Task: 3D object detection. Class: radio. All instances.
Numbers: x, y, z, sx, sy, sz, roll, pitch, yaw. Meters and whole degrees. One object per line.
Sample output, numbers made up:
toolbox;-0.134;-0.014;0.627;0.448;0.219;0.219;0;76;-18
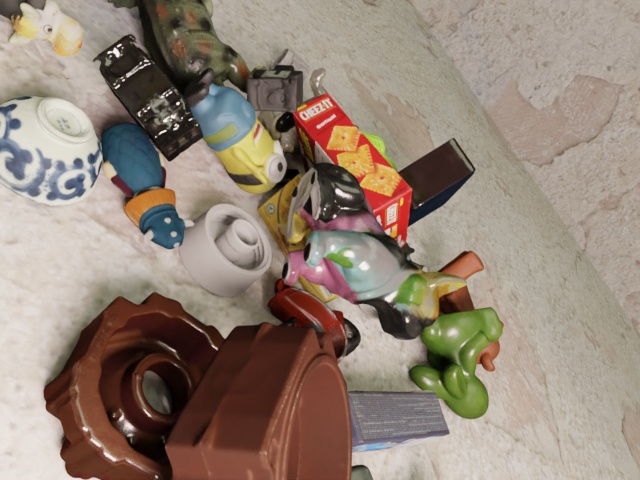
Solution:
radio;0.184;-0.088;0.979;0.073;0.131;0.229;58;-7;10

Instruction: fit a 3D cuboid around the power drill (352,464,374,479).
power drill;0.093;0.353;0.566;0.207;0.086;0.232;7;51;-42

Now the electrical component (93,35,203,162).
electrical component;-0.197;-0.159;0.635;0.115;0.058;0.134;53;-9;-1

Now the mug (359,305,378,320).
mug;0.124;0.080;0.851;0.107;0.109;0.081;19;40;-62

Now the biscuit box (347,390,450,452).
biscuit box;0.082;0.229;0.681;0.202;0.059;0.063;18;47;-45

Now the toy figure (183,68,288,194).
toy figure;-0.114;-0.140;0.726;0.180;0.089;0.082;47;62;-35

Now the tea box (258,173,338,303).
tea box;-0.002;-0.002;0.763;0.068;0.098;0.169;-16;74;-57

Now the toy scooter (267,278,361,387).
toy scooter;-0.020;0.117;0.640;0.135;0.075;0.184;49;28;-8

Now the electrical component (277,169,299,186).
electrical component;-0.037;-0.083;0.863;0.063;0.021;0.094;59;24;9

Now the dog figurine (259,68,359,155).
dog figurine;-0.002;-0.178;0.952;0.190;0.121;0.172;47;60;-44

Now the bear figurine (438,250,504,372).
bear figurine;0.284;0.131;0.989;0.196;0.132;0.120;52;6;9

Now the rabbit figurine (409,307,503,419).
rabbit figurine;0.225;0.201;0.856;0.159;0.121;0.170;2;72;-49

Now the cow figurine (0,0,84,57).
cow figurine;-0.344;-0.277;0.600;0.167;0.068;0.098;51;36;3

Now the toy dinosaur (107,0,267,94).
toy dinosaur;-0.198;-0.297;0.782;0.192;0.131;0.404;-23;88;-42

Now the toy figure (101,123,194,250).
toy figure;-0.192;-0.056;0.595;0.058;0.064;0.154;107;-42;-78

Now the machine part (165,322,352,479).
machine part;-0.035;0.188;0.451;0.201;0.087;0.200;-61;145;-56

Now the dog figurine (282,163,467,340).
dog figurine;0.069;0.018;0.660;0.219;0.108;0.191;18;58;-21

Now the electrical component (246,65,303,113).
electrical component;-0.062;-0.220;0.776;0.075;0.047;0.119;2;26;0

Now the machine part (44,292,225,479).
machine part;-0.144;0.135;0.472;0.179;0.056;0.179;36;35;-30

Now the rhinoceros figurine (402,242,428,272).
rhinoceros figurine;0.114;0.016;0.924;0.190;0.073;0.112;37;33;-26
